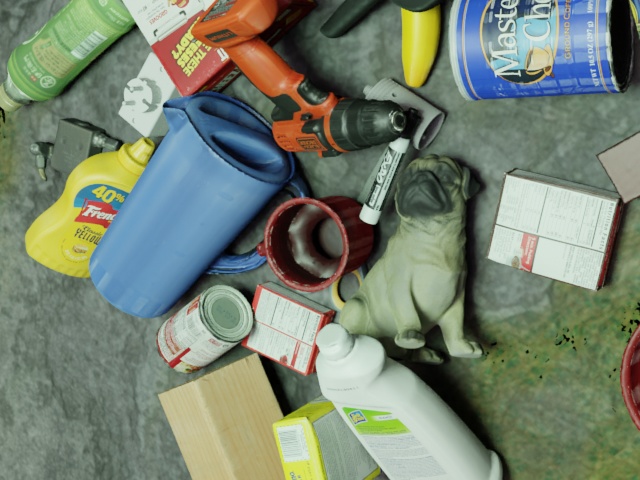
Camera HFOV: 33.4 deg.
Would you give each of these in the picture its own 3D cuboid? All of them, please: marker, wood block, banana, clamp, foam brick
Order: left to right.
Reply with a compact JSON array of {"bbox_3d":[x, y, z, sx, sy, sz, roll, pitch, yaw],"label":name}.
[{"bbox_3d":[-0.082,0.239,1.151,0.090,0.090,0.206,-27,84,53],"label":"wood block"},{"bbox_3d":[0.059,-0.270,0.986,0.210,0.036,0.164,10,120,48],"label":"clamp"},{"bbox_3d":[0.068,-0.071,1.027,0.020,0.020,0.121,31,115,20],"label":"marker"},{"bbox_3d":[0.082,-0.250,1.033,0.070,0.037,0.198,-23,85,50],"label":"banana"},{"bbox_3d":[0.293,-0.074,0.937,0.078,0.052,0.051,-31,83,28],"label":"foam brick"}]

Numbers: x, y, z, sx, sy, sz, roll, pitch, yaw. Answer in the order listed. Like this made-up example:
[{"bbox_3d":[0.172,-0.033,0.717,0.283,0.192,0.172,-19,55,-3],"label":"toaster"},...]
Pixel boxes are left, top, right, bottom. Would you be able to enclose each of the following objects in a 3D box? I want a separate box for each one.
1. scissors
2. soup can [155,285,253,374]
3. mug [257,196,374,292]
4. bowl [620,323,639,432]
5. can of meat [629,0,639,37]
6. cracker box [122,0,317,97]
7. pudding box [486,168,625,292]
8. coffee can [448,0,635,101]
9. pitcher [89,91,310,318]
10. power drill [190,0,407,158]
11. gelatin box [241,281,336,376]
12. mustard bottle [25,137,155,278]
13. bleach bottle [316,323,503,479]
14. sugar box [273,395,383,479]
[{"bbox_3d":[0.046,-0.004,1.100,0.096,0.016,0.202,48,116,11],"label":"scissors"},{"bbox_3d":[-0.127,0.098,1.162,0.102,0.068,0.068,-37,80,45],"label":"soup can"},{"bbox_3d":[-0.007,0.001,1.071,0.117,0.081,0.093,-11,93,28],"label":"mug"},{"bbox_3d":[0.351,0.120,0.937,0.162,0.055,0.162,5,100,27],"label":"bowl"},{"bbox_3d":[0.288,-0.212,0.891,0.058,0.101,0.084,-15,93,28],"label":"can of meat"},{"bbox_3d":[-0.127,-0.281,1.115,0.164,0.072,0.214,-37,82,29],"label":"cracker box"},{"bbox_3d":[0.219,-0.011,0.996,0.114,0.039,0.090,16,105,23],"label":"pudding box"},{"bbox_3d":[0.197,-0.177,0.943,0.140,0.102,0.103,1,99,27],"label":"coffee can"},{"bbox_3d":[-0.136,-0.024,1.139,0.243,0.144,0.149,-49,63,29],"label":"pitcher"},{"bbox_3d":[-0.022,-0.155,1.012,0.185,0.057,0.187,1,138,53],"label":"power drill"},{"bbox_3d":[-0.034,0.095,1.151,0.089,0.030,0.073,22,107,24],"label":"gelatin box"},{"bbox_3d":[-0.245,-0.043,1.205,0.192,0.096,0.058,-48,38,24],"label":"mustard bottle"},{"bbox_3d":[0.077,0.165,1.004,0.103,0.068,0.250,-12,131,31],"label":"bleach bottle"},{"bbox_3d":[0.023,0.197,1.054,0.048,0.176,0.093,-12,92,28],"label":"sugar box"}]
